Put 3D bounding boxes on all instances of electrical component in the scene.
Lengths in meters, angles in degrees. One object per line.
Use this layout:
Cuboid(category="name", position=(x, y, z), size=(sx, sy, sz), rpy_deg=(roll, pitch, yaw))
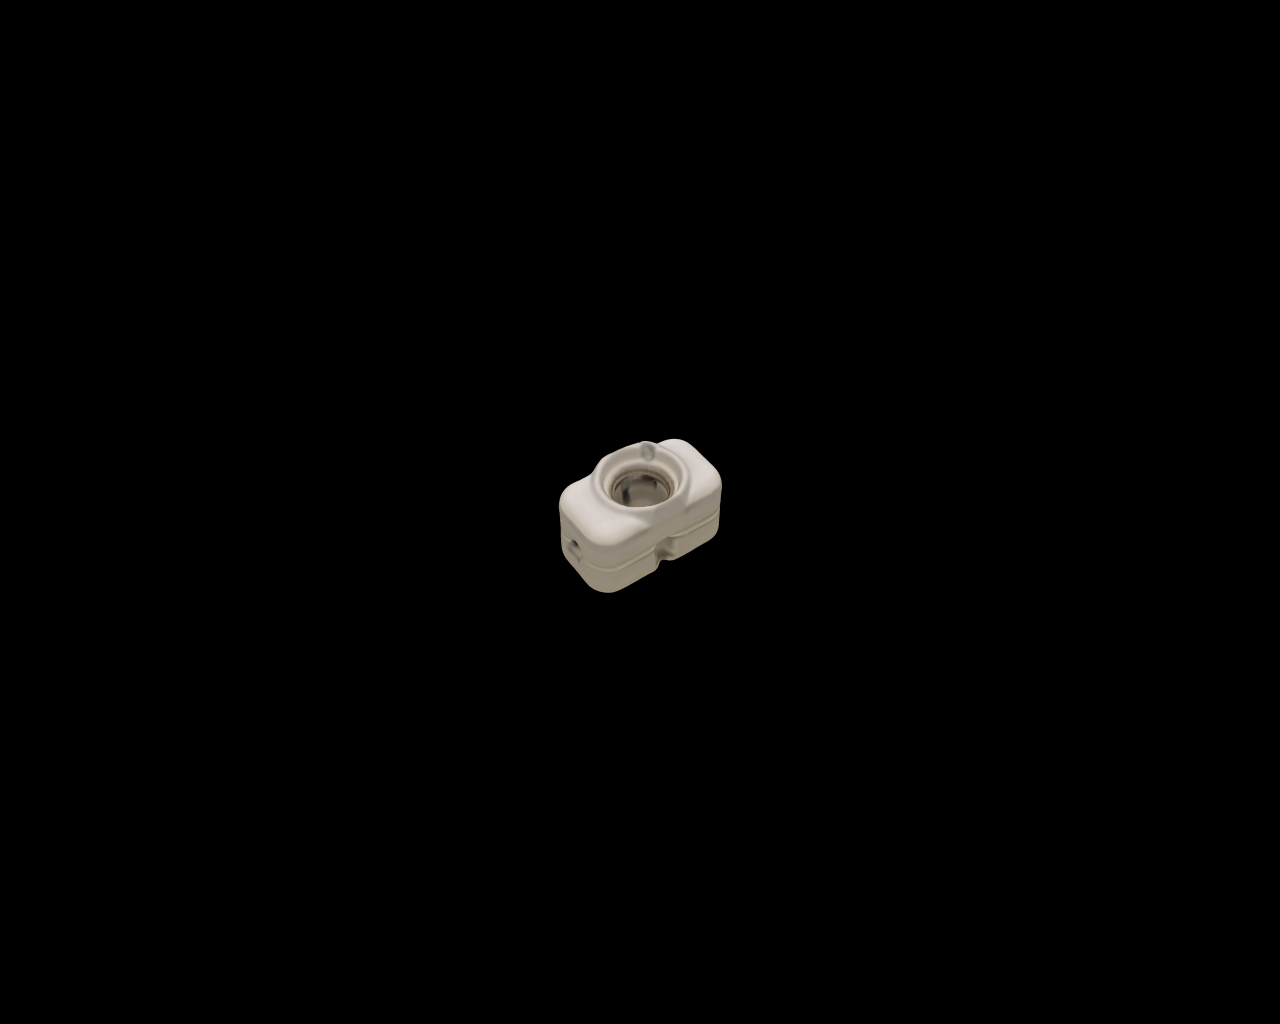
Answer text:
Cuboid(category="electrical component", position=(0.001, -0.003, 0.650), size=(0.095, 0.059, 0.054), rpy_deg=(-27, 53, -22))
